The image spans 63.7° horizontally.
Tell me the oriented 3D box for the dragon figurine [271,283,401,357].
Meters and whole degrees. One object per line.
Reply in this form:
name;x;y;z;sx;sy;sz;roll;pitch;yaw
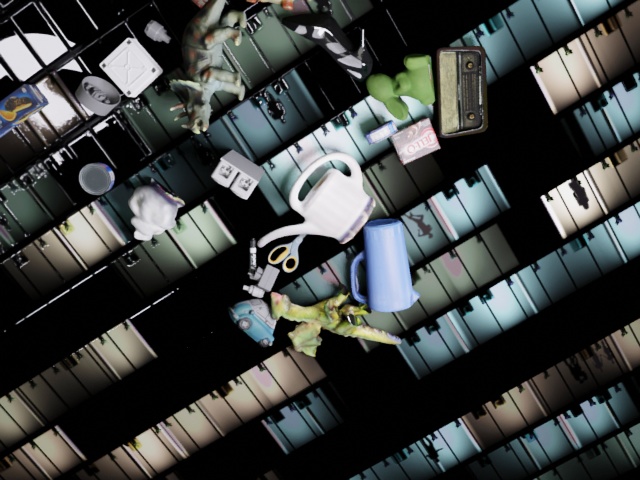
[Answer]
dragon figurine;0.025;0.260;1.505;0.239;0.125;0.406;-38;117;26

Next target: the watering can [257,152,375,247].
watering can;0.004;-0.071;1.403;0.223;0.105;0.346;37;97;-10

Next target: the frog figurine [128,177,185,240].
frog figurine;-0.458;-0.070;1.390;0.136;0.124;0.159;38;89;-30
